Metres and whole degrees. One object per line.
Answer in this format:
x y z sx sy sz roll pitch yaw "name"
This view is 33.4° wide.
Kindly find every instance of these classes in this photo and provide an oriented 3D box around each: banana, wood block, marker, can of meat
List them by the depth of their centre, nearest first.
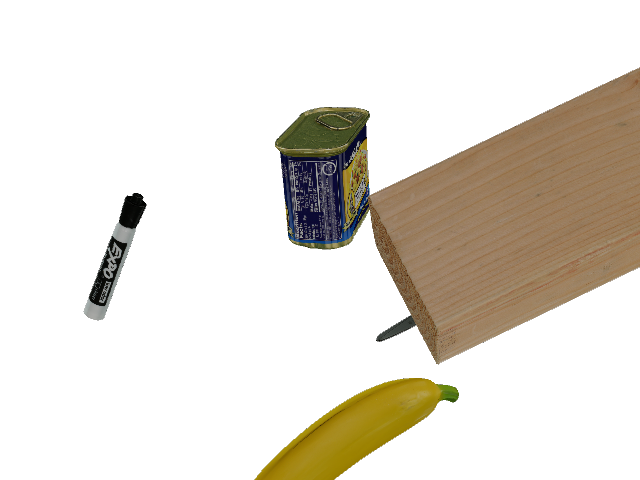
0.141 -0.018 0.636 0.206 0.091 0.090 -26 -21 -3 "wood block"
0.009 0.147 0.716 0.197 0.069 0.037 -34 43 -4 "banana"
0.005 -0.051 0.846 0.057 0.084 0.102 3 25 17 "can of meat"
-0.174 0.014 0.909 0.020 0.121 0.020 21 22 -9 "marker"

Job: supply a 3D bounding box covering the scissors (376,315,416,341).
0.118 0.060 1.163 0.201 0.016 0.096 -10 41 -32 "scissors"
